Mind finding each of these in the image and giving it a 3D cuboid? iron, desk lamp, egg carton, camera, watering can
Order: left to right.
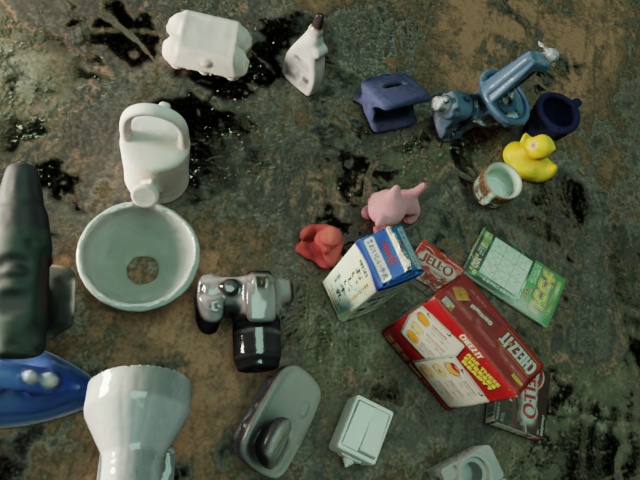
[{"bbox_3d":[-0.404,0.170,0.709,0.258,0.141,0.118,8,67,-11],"label":"iron"},{"bbox_3d":[-0.217,0.265,0.680,0.118,0.213,0.203,3,68,-13],"label":"desk lamp"},{"bbox_3d":[-0.240,-0.130,0.842,0.101,0.194,0.173,-13,72,-19],"label":"watering can"},{"bbox_3d":[-0.197,-0.339,1.007,0.150,0.069,0.107,8,67,-11],"label":"egg carton"},{"bbox_3d":[-0.107,0.119,0.830,0.143,0.100,0.137,1,69,-14],"label":"camera"}]

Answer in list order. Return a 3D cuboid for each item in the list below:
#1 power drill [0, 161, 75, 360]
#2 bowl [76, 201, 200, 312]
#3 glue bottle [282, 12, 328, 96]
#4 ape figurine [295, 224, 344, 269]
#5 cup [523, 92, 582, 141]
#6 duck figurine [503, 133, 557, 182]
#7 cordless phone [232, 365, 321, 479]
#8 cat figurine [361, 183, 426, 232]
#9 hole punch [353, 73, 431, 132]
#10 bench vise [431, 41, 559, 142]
[{"bbox_3d":[-0.368,0.044,0.731,0.076,0.208,0.229,-2,69,-15],"label":"power drill"},{"bbox_3d":[-0.262,0.032,0.838,0.168,0.074,0.167,5,68,-13],"label":"bowl"},{"bbox_3d":[-0.018,-0.328,0.992,0.078,0.173,0.037,44,65,5],"label":"glue bottle"},{"bbox_3d":[0.008,0.003,0.911,0.076,0.092,0.078,-15,73,-19],"label":"ape figurine"},{"bbox_3d":[0.450,-0.232,1.120,0.118,0.095,0.091,-30,79,-23],"label":"cup"},{"bbox_3d":[0.412,-0.163,1.088,0.104,0.086,0.078,35,64,1],"label":"duck figurine"},{"bbox_3d":[-0.045,0.233,0.754,0.094,0.185,0.148,28,65,-2],"label":"cordless phone"},{"bbox_3d":[0.124,-0.059,0.952,0.128,0.117,0.067,-28,78,-23],"label":"cat figurine"},{"bbox_3d":[0.132,-0.265,1.052,0.109,0.091,0.101,-17,74,-20],"label":"hole punch"},{"bbox_3d":[0.314,-0.254,1.024,0.208,0.219,0.121,-26,77,-22],"label":"bench vise"}]
